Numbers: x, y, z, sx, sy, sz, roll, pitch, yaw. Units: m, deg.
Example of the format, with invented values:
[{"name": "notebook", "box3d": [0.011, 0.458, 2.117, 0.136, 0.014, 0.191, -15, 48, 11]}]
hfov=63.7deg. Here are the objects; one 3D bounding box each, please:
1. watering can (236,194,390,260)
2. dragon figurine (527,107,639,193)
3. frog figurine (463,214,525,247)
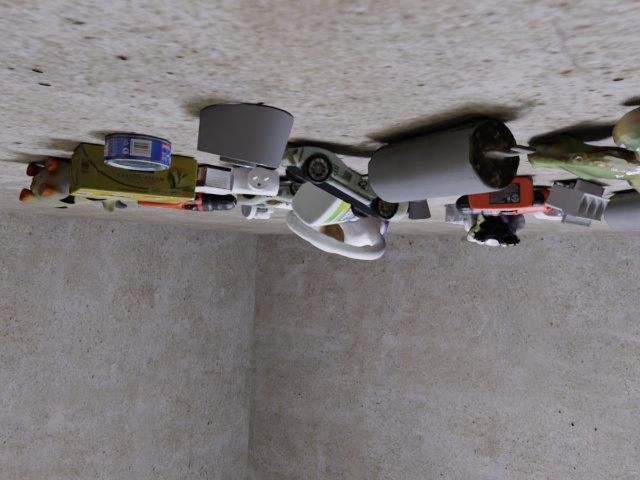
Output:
[{"name": "watering can", "box3d": [0.003, -0.056, 1.105, 0.351, 0.102, 0.226, 29, -153, 28]}, {"name": "dragon figurine", "box3d": [0.369, -0.083, 0.605, 0.243, 0.122, 0.408, 19, 180, 12]}, {"name": "frog figurine", "box3d": [0.416, -0.043, 1.231, 0.136, 0.122, 0.161, -15, -177, 22]}]
